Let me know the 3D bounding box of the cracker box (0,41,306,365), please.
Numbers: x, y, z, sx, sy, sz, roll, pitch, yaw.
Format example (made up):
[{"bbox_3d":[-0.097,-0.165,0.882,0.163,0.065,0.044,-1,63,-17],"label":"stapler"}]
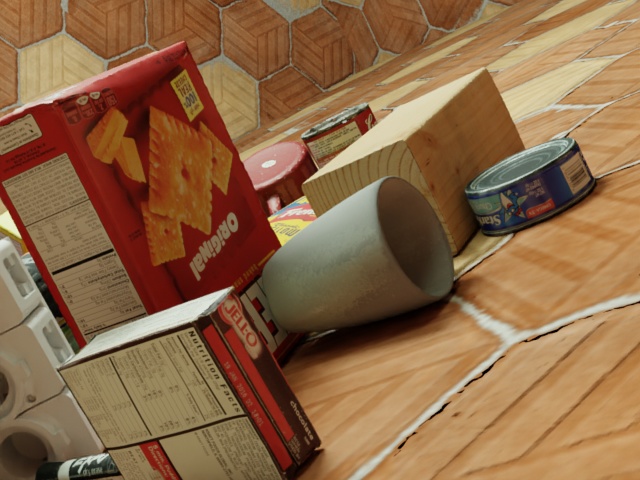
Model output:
[{"bbox_3d":[-0.096,-0.002,0.663,0.072,0.213,0.164,-20,12,27],"label":"cracker box"}]

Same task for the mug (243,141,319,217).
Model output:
[{"bbox_3d":[-0.033,-0.032,0.988,0.093,0.081,0.117,-21,30,13],"label":"mug"}]

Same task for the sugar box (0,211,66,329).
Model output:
[{"bbox_3d":[-0.225,0.033,0.953,0.048,0.176,0.093,28,50,28],"label":"sugar box"}]

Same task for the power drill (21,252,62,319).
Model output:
[{"bbox_3d":[-0.241,0.086,0.812,0.188,0.057,0.184,-55,3,8],"label":"power drill"}]

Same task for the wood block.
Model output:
[{"bbox_3d":[0.082,-0.053,0.824,0.091,0.090,0.205,-21,12,31],"label":"wood block"}]

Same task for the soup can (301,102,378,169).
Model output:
[{"bbox_3d":[0.035,-0.063,0.958,0.068,0.102,0.068,-26,10,5],"label":"soup can"}]

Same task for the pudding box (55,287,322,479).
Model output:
[{"bbox_3d":[-0.066,0.080,0.526,0.114,0.090,0.039,-20,12,38],"label":"pudding box"}]

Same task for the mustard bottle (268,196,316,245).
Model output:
[{"bbox_3d":[-0.006,0.001,0.855,0.096,0.058,0.191,6,28,39],"label":"mustard bottle"}]

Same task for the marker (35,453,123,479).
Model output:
[{"bbox_3d":[-0.128,0.134,0.620,0.121,0.020,0.020,-18,13,42],"label":"marker"}]

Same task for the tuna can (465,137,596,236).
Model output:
[{"bbox_3d":[0.145,-0.038,0.741,0.086,0.034,0.086,-27,10,5],"label":"tuna can"}]
